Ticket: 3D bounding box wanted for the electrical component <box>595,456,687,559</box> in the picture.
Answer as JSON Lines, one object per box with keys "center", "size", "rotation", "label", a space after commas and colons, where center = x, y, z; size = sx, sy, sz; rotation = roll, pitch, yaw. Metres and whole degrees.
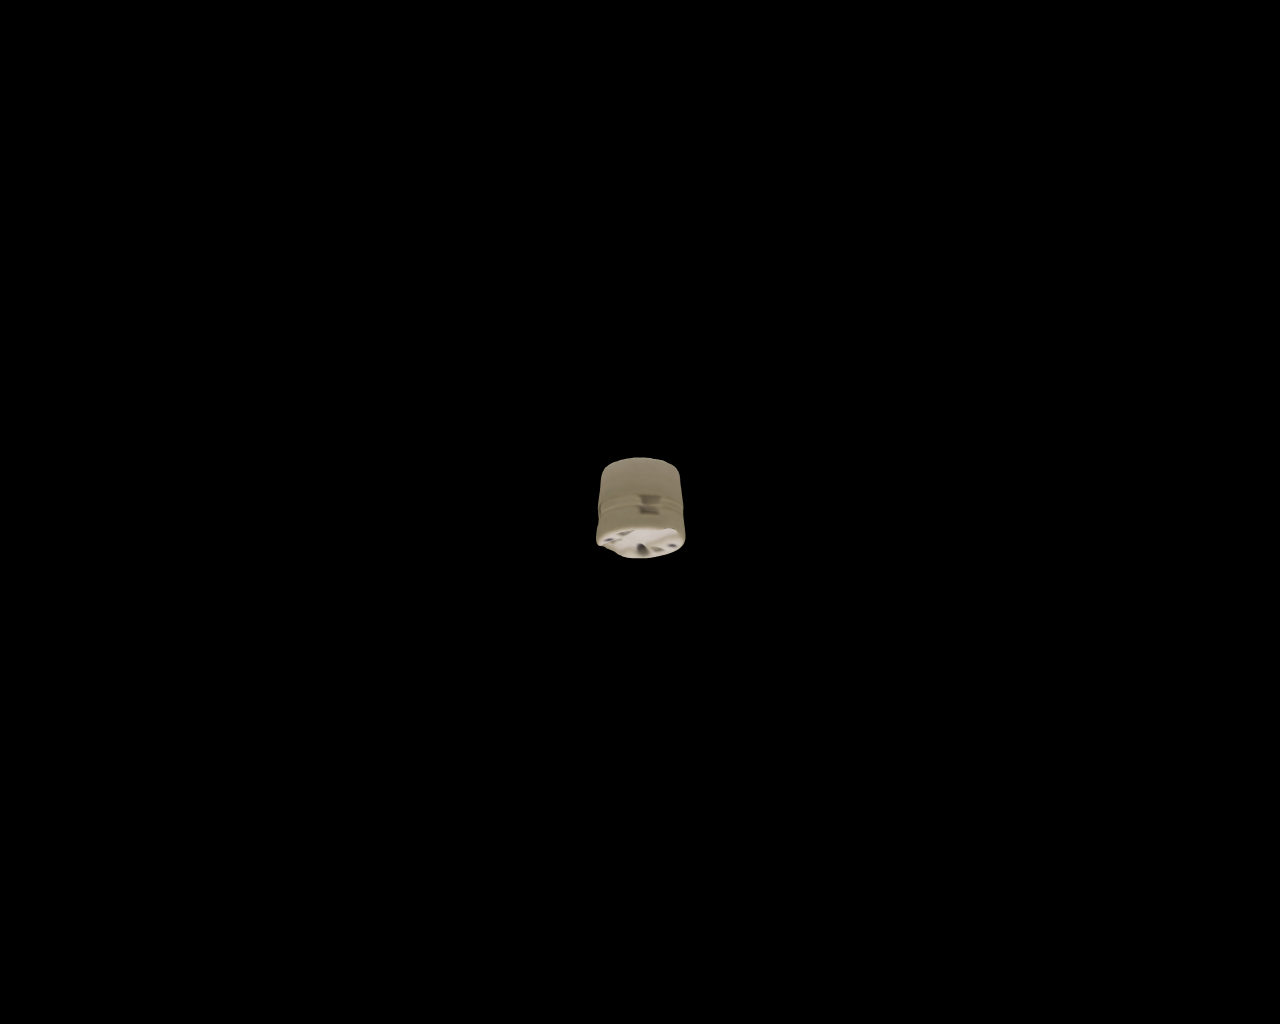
{"center": [0.001, -0.003, 0.650], "size": [0.055, 0.047, 0.055], "rotation": [0, -22, 0], "label": "electrical component"}
